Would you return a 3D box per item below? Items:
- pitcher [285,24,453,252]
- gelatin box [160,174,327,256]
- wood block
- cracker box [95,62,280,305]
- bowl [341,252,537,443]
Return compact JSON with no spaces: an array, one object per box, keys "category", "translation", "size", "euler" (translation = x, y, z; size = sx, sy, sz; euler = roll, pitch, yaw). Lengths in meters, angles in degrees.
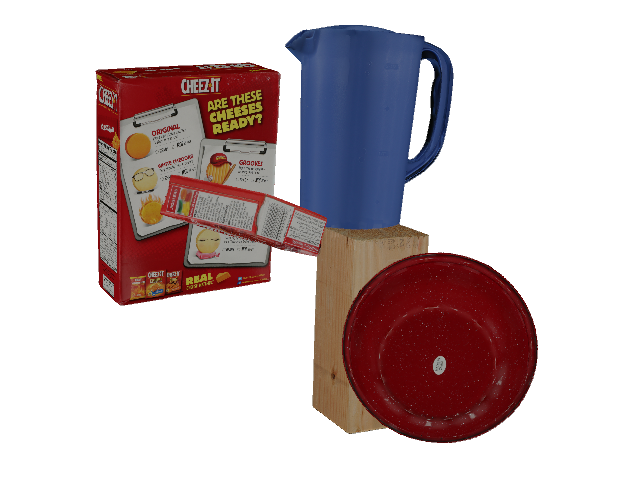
[{"category":"pitcher","translation":[0.048,-0.110,1.160],"size":[0.149,0.243,0.144],"euler":[8,11,27]},{"category":"gelatin box","translation":[-0.048,-0.015,0.690],"size":[0.073,0.030,0.089],"euler":[13,-3,28]},{"category":"wood block","translation":[0.051,0.089,1.141],"size":[0.090,0.206,0.091],"euler":[-4,14,-27]},{"category":"cracker box","translation":[-0.128,-0.057,1.019],"size":[0.163,0.214,0.072],"euler":[-8,21,-31]},{"category":"bowl","translation":[0.094,0.093,0.858],"size":[0.162,0.162,0.055],"euler":[0,7,8]}]
